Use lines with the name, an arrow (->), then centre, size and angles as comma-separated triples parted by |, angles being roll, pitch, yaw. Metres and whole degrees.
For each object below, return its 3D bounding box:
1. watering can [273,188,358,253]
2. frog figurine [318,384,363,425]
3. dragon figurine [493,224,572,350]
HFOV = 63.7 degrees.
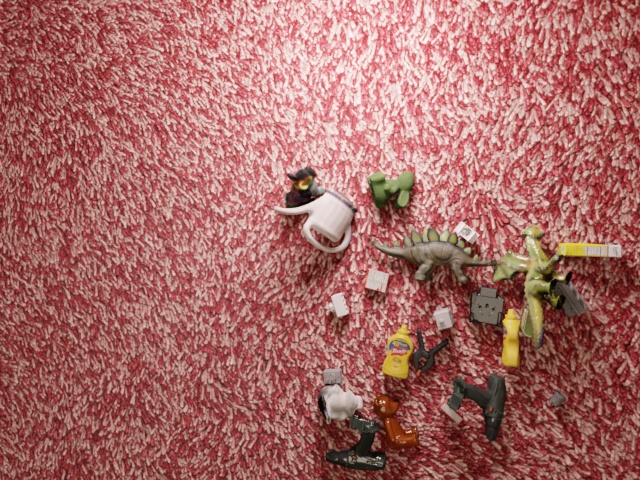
watering can -> 0.006, -0.096, 1.917 | 0.343, 0.104, 0.226 | 37, 80, -30
frog figurine -> 0.076, 0.614, 1.960 | 0.160, 0.121, 0.139 | -12, 76, -22
dragon figurine -> 0.709, 0.140, 1.772 | 0.244, 0.121, 0.411 | 19, 88, 48
